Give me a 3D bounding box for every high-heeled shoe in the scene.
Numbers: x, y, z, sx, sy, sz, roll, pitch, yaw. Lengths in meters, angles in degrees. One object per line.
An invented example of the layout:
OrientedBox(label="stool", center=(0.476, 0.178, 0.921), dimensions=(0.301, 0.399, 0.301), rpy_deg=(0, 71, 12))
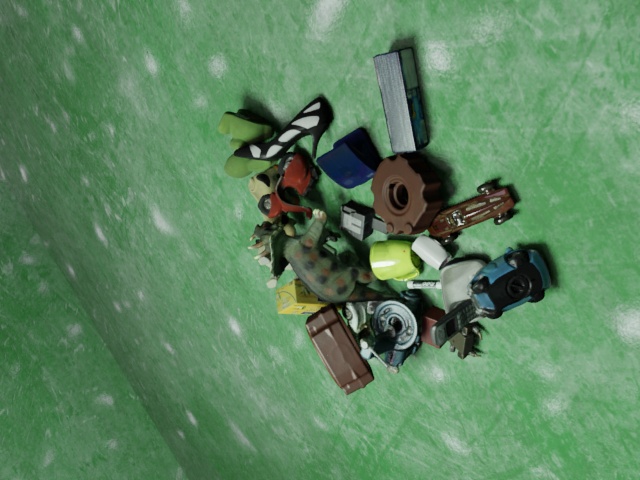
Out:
OrientedBox(label="high-heeled shoe", center=(-0.096, -0.261, 1.276), dimensions=(0.249, 0.086, 0.145), rpy_deg=(3, 94, 18))

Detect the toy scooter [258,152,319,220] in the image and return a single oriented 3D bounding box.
OrientedBox(label="toy scooter", center=(-0.060, -0.123, 1.339), dimensions=(0.135, 0.075, 0.184), rpy_deg=(27, 88, 8))

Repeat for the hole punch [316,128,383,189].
OrientedBox(label="hole punch", center=(0.068, -0.175, 1.218), dimensions=(0.142, 0.092, 0.115), rpy_deg=(-26, 99, 44))

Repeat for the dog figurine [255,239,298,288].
OrientedBox(label="dog figurine", center=(-0.092, 0.030, 1.477), dimensions=(0.172, 0.191, 0.121), rpy_deg=(-6, 115, -3))

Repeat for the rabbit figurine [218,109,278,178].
OrientedBox(label="rabbit figurine", center=(-0.185, -0.236, 1.398), dimensions=(0.159, 0.121, 0.170), rpy_deg=(22, 115, 6))

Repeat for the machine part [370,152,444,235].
OrientedBox(label="machine part", center=(0.180, -0.098, 1.148), dimensions=(0.180, 0.056, 0.179), rpy_deg=(22, 117, 51))

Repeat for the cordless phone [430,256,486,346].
OrientedBox(label="cordless phone", center=(0.278, 0.126, 1.125), dimensions=(0.089, 0.184, 0.146), rpy_deg=(9, 119, 45))

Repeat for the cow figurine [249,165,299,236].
OrientedBox(label="cow figurine", center=(-0.123, -0.088, 1.415), dimensions=(0.085, 0.127, 0.195), rpy_deg=(-30, 89, 51))

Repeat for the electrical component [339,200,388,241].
OrientedBox(label="electrical component", center=(0.105, -0.039, 1.291), dimensions=(0.119, 0.048, 0.074), rpy_deg=(30, 132, 30))

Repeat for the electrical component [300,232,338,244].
OrientedBox(label="electrical component", center=(-0.003, -0.004, 1.398), dimensions=(0.094, 0.063, 0.021), rpy_deg=(15, 122, 36))

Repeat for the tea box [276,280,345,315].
OrientedBox(label="tea box", center=(-0.021, 0.155, 1.426), dimensions=(0.098, 0.169, 0.068), rpy_deg=(-35, 56, 49))

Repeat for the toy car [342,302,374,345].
OrientedBox(label="toy car", center=(0.106, 0.231, 1.427), dimensions=(0.056, 0.073, 0.201), rpy_deg=(16, 124, 41))

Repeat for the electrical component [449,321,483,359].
OrientedBox(label="electrical component", center=(0.335, 0.229, 1.239), dimensions=(0.078, 0.045, 0.102), rpy_deg=(-137, 39, -58))

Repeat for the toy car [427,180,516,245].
OrientedBox(label="toy car", center=(0.300, -0.053, 1.099), dimensions=(0.202, 0.053, 0.089), rpy_deg=(-23, 93, 49))

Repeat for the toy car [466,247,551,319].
OrientedBox(label="toy car", center=(0.365, 0.083, 1.073), dimensions=(0.109, 0.162, 0.103), rpy_deg=(59, -178, -12))

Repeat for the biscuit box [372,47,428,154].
OrientedBox(label="biscuit box", center=(0.165, -0.278, 1.085), dimensions=(0.063, 0.059, 0.202), rpy_deg=(3, 115, 41))

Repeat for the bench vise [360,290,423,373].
OrientedBox(label="bench vise", center=(0.162, 0.233, 1.270), dimensions=(0.129, 0.240, 0.223), rpy_deg=(35, 117, 27))

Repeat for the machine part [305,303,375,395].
OrientedBox(label="machine part", center=(0.045, 0.261, 1.302), dimensions=(0.201, 0.087, 0.201), rpy_deg=(61, -179, 1))

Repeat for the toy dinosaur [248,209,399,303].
OrientedBox(label="toy dinosaur", center=(0.011, 0.072, 1.282), dimensions=(0.405, 0.192, 0.131), rpy_deg=(40, 163, 1))

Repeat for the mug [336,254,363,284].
OrientedBox(label="mug", center=(0.049, 0.095, 1.384), dimensions=(0.081, 0.109, 0.107), rpy_deg=(-27, 81, 50))
